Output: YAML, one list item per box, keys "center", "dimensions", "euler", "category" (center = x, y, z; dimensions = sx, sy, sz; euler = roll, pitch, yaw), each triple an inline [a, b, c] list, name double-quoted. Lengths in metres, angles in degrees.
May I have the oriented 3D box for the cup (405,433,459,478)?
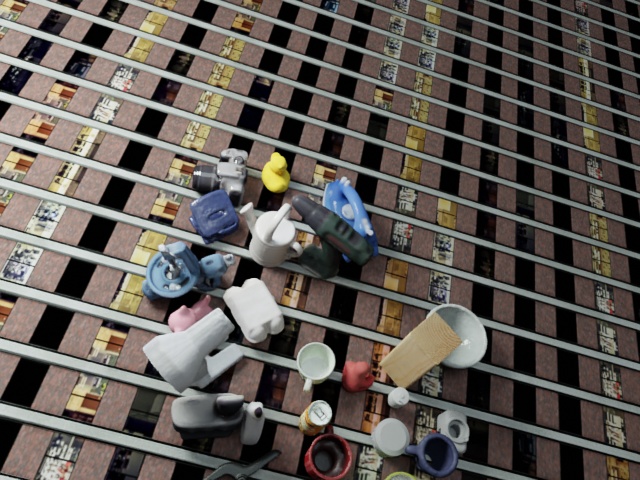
- center: [0.232, 0.478, 1.258]
  dimensions: [0.118, 0.095, 0.091]
  euler: [13, 58, -8]
  category: "cup"

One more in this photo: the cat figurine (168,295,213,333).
- center: [-0.289, 0.172, 1.275]
  dimensions: [0.067, 0.117, 0.128]
  euler: [40, 59, 10]
  category: "cat figurine"

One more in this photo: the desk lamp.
- center: [-0.257, 0.231, 1.193]
  dimensions: [0.204, 0.213, 0.118]
  euler: [-35, 75, -29]
  category: "desk lamp"

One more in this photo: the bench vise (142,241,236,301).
- center: [-0.297, 0.046, 1.284]
  dimensions: [0.208, 0.219, 0.121]
  euler: [-31, 73, -28]
  category: "bench vise"

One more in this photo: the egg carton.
- center: [-0.153, 0.165, 1.345]
  dimensions: [0.107, 0.069, 0.150]
  euler: [-25, 70, -26]
  category: "egg carton"

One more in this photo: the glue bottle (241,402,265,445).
- center: [-0.135, 0.367, 1.173]
  dimensions: [0.037, 0.173, 0.078]
  euler: [5, 60, -12]
  category: "glue bottle"

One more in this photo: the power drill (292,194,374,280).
- center: [0.013, 0.005, 1.401]
  dimensions: [0.229, 0.208, 0.076]
  euler: [31, 58, 3]
  category: "power drill"

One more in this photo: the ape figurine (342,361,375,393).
- center: [0.089, 0.308, 1.317]
  dimensions: [0.076, 0.092, 0.077]
  euler: [-31, 73, -28]
  category: "ape figurine"

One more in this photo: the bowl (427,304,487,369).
- center: [0.325, 0.248, 1.428]
  dimensions: [0.167, 0.074, 0.167]
  euler: [7, 59, -12]
  category: "bowl"

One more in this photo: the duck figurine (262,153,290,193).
- center: [-0.114, -0.187, 1.548]
  dimensions: [0.078, 0.086, 0.104]
  euler: [-4, 62, -18]
  category: "duck figurine"

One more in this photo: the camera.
- center: [-0.259, -0.175, 1.492]
  dimensions: [0.137, 0.100, 0.143]
  euler: [6, 59, -12]
  category: "camera"

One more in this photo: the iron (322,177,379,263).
- center: [0.078, -0.078, 1.507]
  dimensions: [0.119, 0.141, 0.258]
  euler: [-11, 65, -21]
  category: "iron"

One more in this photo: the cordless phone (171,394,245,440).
- center: [-0.223, 0.339, 1.157]
  dimensions: [0.148, 0.185, 0.094]
  euler: [-3, 62, -17]
  category: "cordless phone"

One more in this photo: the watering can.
- center: [-0.117, -0.022, 1.389]
  dimensions: [0.173, 0.194, 0.101]
  euler: [16, 58, -6]
  category: "watering can"

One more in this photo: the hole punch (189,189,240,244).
- center: [-0.261, -0.059, 1.431]
  dimensions: [0.109, 0.091, 0.101]
  euler: [-29, 72, -27]
  category: "hole punch"
